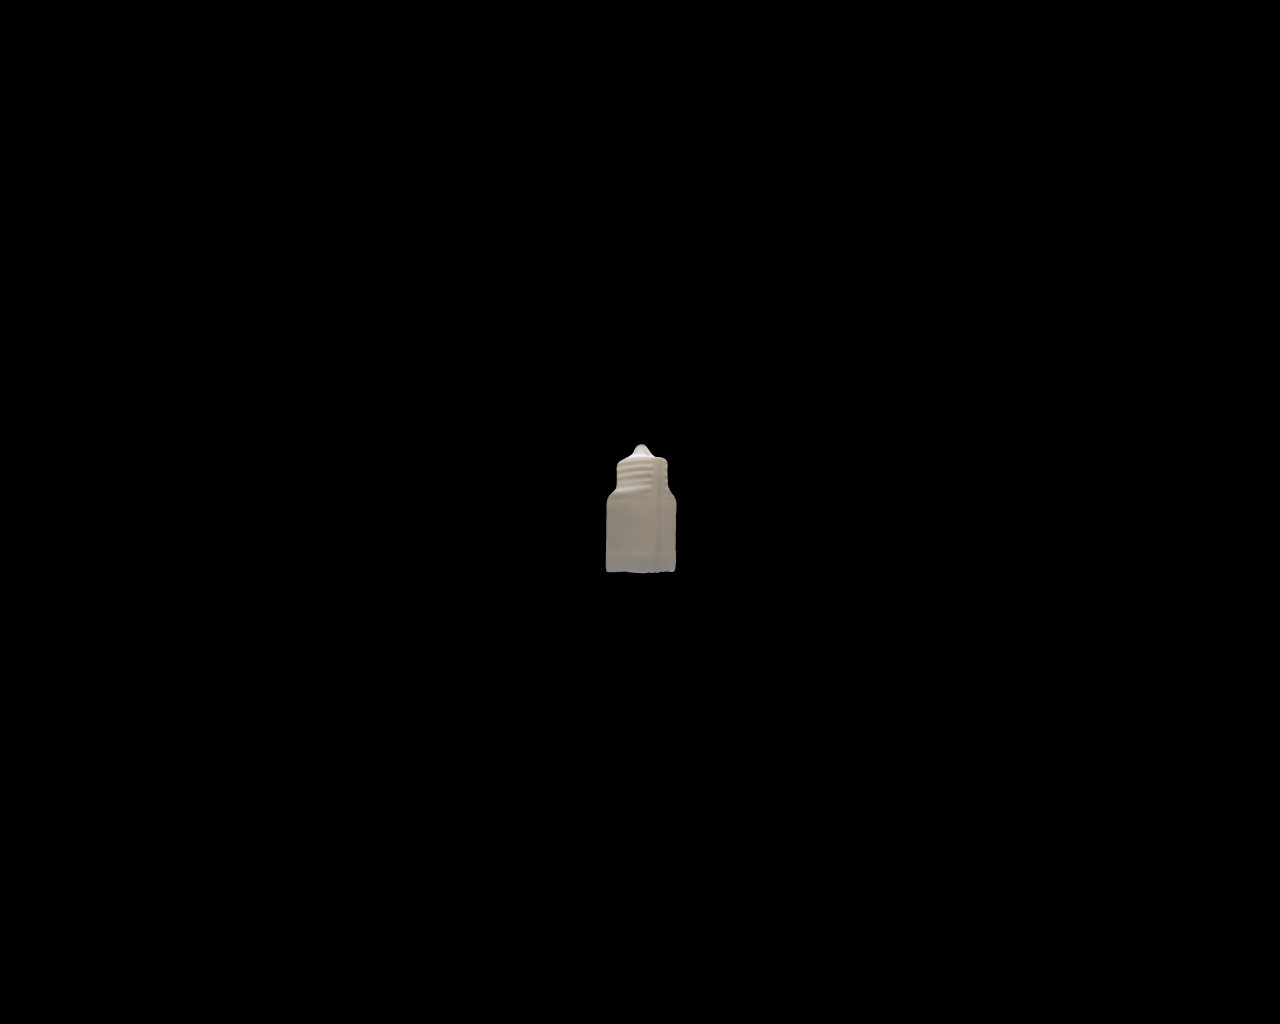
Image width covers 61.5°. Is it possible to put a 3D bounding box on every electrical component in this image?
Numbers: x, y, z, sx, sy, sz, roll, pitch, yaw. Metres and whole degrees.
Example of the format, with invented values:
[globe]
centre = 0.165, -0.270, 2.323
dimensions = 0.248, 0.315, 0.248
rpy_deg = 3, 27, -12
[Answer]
[electrical component]
centre = 0.001, -0.003, 0.650
dimensions = 0.043, 0.081, 0.043
rpy_deg = 0, -3, 0
